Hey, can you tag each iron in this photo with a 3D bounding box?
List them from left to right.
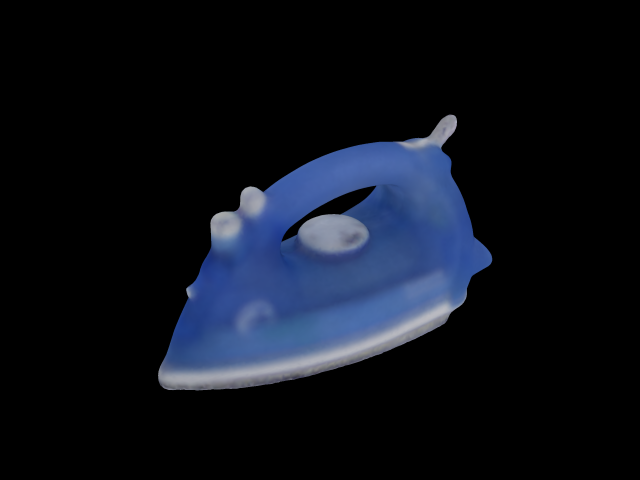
[{"bbox_3d":[0.004,0.001,0.400,0.259,0.141,0.118,-19,36,-29],"label":"iron"}]
